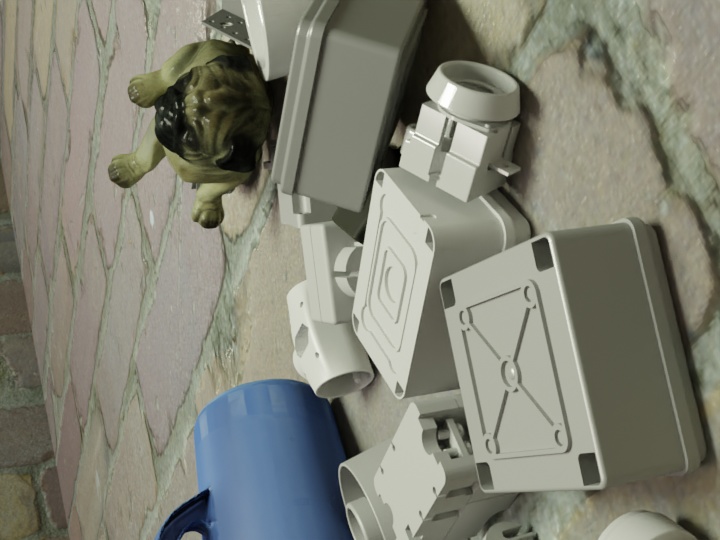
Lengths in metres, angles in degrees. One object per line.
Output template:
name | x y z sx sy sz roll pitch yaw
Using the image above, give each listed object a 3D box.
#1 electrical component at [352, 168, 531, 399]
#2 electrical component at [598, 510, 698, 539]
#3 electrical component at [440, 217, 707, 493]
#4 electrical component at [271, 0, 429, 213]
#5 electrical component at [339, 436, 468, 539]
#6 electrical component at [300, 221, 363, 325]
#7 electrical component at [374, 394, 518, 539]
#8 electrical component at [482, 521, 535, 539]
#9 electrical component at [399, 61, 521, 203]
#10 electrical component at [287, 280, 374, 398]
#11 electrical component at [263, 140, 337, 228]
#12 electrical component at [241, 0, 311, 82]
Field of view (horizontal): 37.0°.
electrical component | 0.042 0.005 0.587 0.078 0.057 0.113 -124 35 -48
electrical component | 0.127 0.129 0.439 0.055 0.045 0.045 -147 53 -61
electrical component | 0.091 0.042 0.484 0.109 0.056 0.108 151 110 -65
electrical component | -0.003 -0.107 0.602 0.108 0.056 0.108 -70 -4 -49
electrical component | 0.027 0.156 0.687 0.099 0.064 0.099 161 90 -75
electrical component | 0.000 0.000 0.696 0.077 0.047 0.065 -177 79 -65
electrical component | 0.051 0.112 0.597 0.089 0.056 0.050 110 145 -47
electrical component | 0.076 0.163 0.578 0.040 0.040 0.046 61 143 41
electrical component | 0.054 -0.072 0.545 0.066 0.048 0.055 32 126 27
electrical component | -0.026 0.057 0.779 0.079 0.043 0.077 118 139 -54
electrical component | -0.035 -0.062 0.770 0.081 0.042 0.063 -161 63 -65
electrical component | -0.045 -0.185 0.721 0.108 0.060 0.108 167 90 -81
